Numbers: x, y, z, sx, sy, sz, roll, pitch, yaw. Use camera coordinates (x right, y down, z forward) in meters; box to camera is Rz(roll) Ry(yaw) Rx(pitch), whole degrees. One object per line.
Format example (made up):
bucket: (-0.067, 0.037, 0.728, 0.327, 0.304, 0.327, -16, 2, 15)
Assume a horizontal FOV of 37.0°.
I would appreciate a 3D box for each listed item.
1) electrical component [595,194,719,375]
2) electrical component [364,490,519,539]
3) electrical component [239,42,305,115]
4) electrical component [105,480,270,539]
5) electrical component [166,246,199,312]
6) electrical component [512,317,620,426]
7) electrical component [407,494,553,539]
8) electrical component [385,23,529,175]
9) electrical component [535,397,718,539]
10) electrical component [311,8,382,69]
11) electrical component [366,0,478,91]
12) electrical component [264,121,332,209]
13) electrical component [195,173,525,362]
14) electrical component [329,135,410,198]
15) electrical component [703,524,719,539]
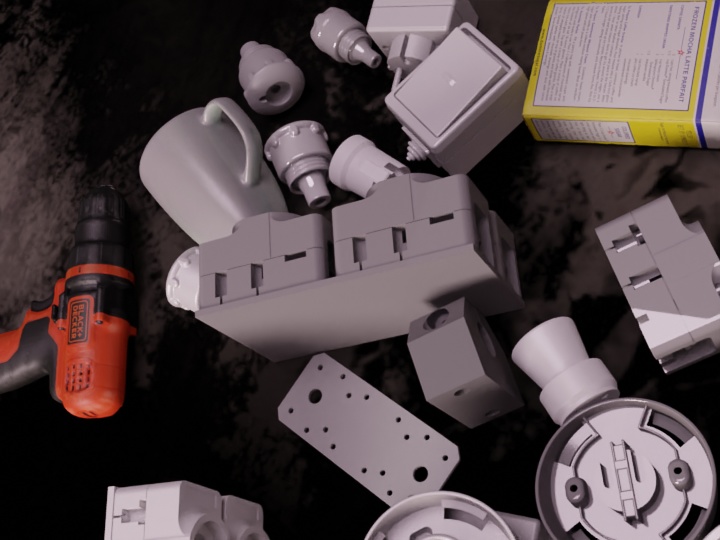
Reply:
electrical component: (0.187, 0.007, 0.641, 0.056, 0.050, 0.089, -26, 60, 15)
electrical component: (0.045, 0.173, 0.591, 0.099, 0.064, 0.099, -5, 62, 10)
electrical component: (-0.075, -0.155, 0.838, 0.048, 0.048, 0.062, -38, 51, 7)
electrical component: (-0.104, 0.232, 0.659, 0.060, 0.105, 0.186, -11, 66, 22)
electrical component: (-0.107, 0.014, 0.786, 0.062, 0.048, 0.048, 24, 81, 24)
electrical component: (0.125, 0.063, 0.652, 0.045, 0.045, 0.055, -36, 59, 8)
electrical component: (0.066, 0.180, 0.632, 0.083, 0.047, 0.075, 5, 73, 27)
electrical component: (0.065, -0.113, 0.743, 0.096, 0.061, 0.061, -43, 58, 4)
electrical component: (0.151, 0.121, 0.604, 0.099, 0.064, 0.099, -10, 66, 22)
electrical component: (-0.008, -0.173, 0.818, 0.035, 0.035, 0.061, -49, 60, 1)
electrical component: (0.042, -0.162, 0.782, 0.066, 0.047, 0.076, 6, 73, 28)
electrical component: (-0.040, -0.075, 0.789, 0.048, 0.048, 0.062, -28, 67, 13)
electrical component: (0.000, 0.000, 0.702, 0.186, 0.105, 0.060, -14, 65, 21)
electrical component: (0.008, -0.069, 0.766, 0.046, 0.040, 0.040, 33, 86, 26)
electrical component: (0.218, 0.174, 0.552, 0.108, 0.060, 0.108, -10, 66, 22)
